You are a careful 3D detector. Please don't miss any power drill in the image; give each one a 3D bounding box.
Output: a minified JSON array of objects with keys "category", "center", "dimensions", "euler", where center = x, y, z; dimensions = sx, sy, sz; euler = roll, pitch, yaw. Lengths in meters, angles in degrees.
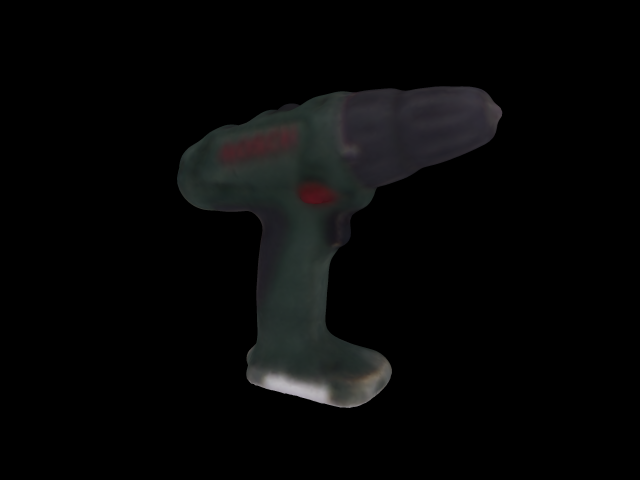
[{"category":"power drill","center":[0.004,0.001,0.400],"dimensions":[0.228,0.208,0.076],"euler":[7,15,26]}]
